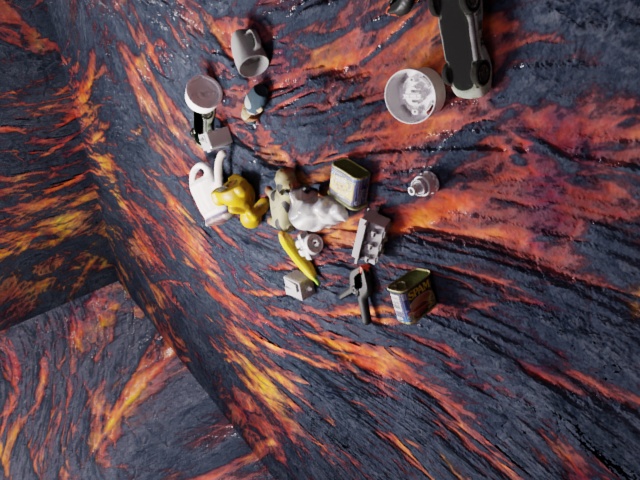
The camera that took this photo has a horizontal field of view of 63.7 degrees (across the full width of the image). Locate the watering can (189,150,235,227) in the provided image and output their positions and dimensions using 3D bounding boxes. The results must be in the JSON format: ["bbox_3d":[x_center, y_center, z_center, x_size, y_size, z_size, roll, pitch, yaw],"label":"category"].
[{"bbox_3d":[-0.353,-0.164,1.722,0.344,0.105,0.224,-18,97,57],"label":"watering can"}]

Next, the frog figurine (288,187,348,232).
[{"bbox_3d":[0.004,-0.064,1.266,0.161,0.136,0.123,31,89,34],"label":"frog figurine"}]
